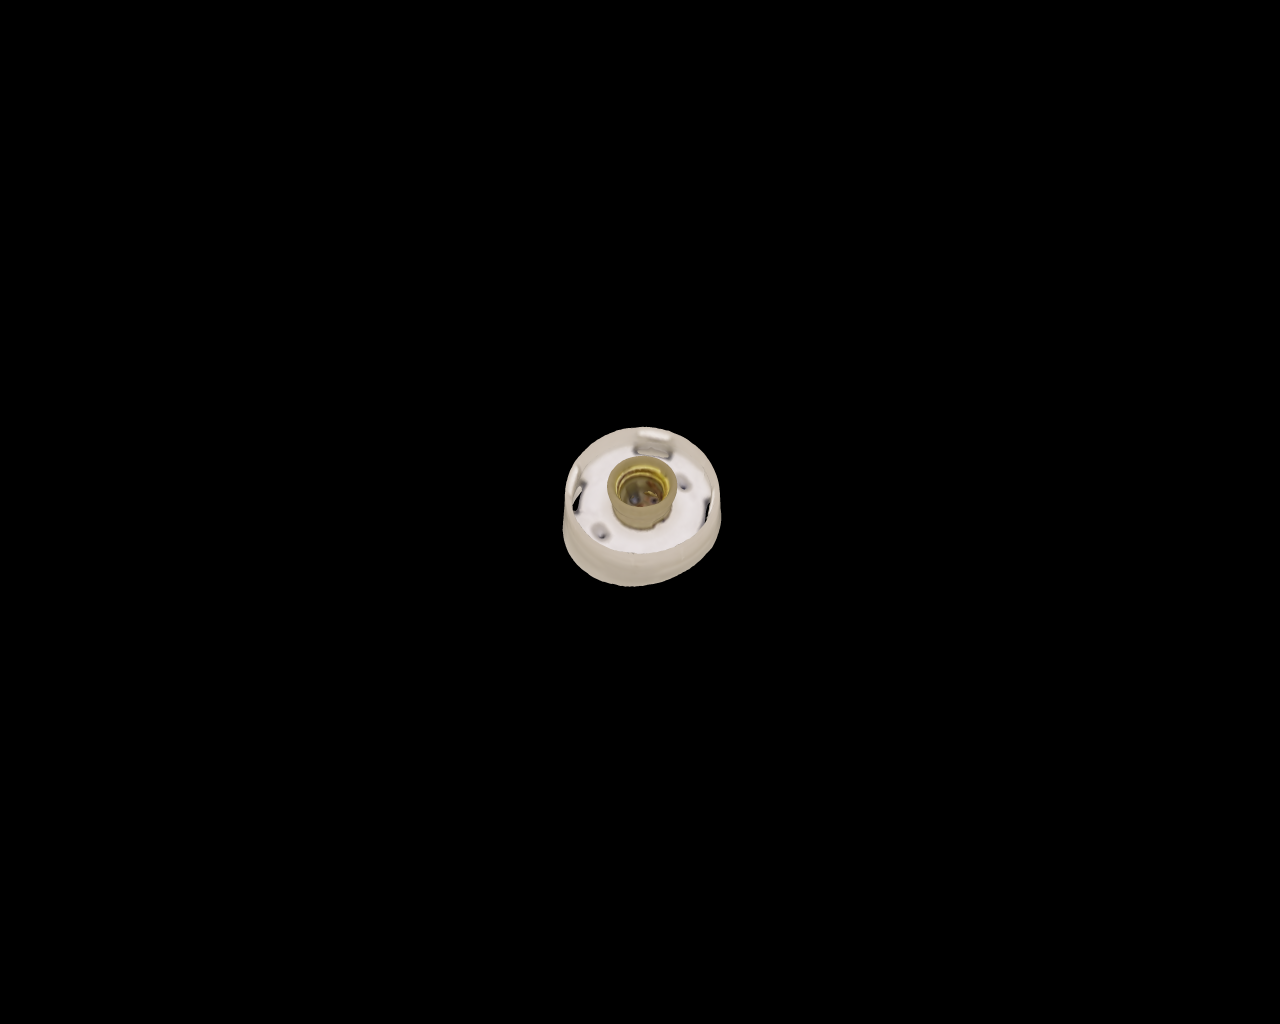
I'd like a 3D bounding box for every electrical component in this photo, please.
[{"bbox_3d":[0.001,-0.003,0.650,0.099,0.099,0.064,0,-30,0],"label":"electrical component"}]
